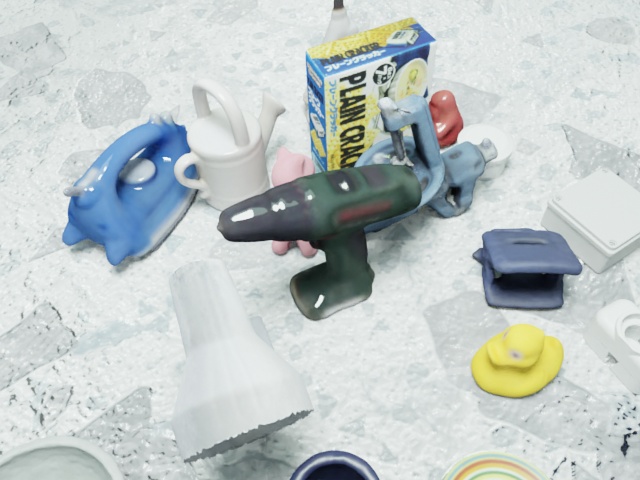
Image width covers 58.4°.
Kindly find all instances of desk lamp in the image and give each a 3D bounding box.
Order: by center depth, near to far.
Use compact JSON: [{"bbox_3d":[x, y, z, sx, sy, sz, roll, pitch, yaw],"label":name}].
[{"bbox_3d":[-0.089,0.128,0.565,0.118,0.214,0.203,-19,55,-12],"label":"desk lamp"}]

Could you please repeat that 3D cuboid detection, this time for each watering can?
[{"bbox_3d":[-0.124,-0.141,0.781,0.100,0.194,0.173,20,56,16],"label":"watering can"}]

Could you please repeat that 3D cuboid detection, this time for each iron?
[{"bbox_3d":[-0.246,-0.097,0.785,0.118,0.141,0.259,20,56,17],"label":"iron"}]

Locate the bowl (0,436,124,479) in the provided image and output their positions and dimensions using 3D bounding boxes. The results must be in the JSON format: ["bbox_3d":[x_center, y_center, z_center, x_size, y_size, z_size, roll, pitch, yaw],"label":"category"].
[{"bbox_3d":[-0.255,0.280,0.544,0.167,0.075,0.167,-1,53,1],"label":"bowl"}]

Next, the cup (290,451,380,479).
[{"bbox_3d":[0.004,0.264,0.534,0.118,0.095,0.091,-33,58,-21],"label":"cup"}]

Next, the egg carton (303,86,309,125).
[{"bbox_3d":[0.049,-0.216,0.909,0.150,0.069,0.107,-7,53,-3],"label":"egg carton"}]

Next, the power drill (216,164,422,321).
[{"bbox_3d":[0.006,0.002,0.659,0.230,0.208,0.075,-23,55,-14],"label":"power drill"}]

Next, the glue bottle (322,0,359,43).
[{"bbox_3d":[0.032,-0.321,0.925,0.078,0.173,0.037,-16,54,-9],"label":"glue bottle"}]

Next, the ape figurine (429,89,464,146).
[{"bbox_3d":[0.183,-0.190,0.871,0.076,0.092,0.078,8,54,8],"label":"ape figurine"}]

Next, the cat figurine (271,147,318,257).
[{"bbox_3d":[-0.033,-0.060,0.765,0.067,0.118,0.128,0,53,3],"label":"cat figurine"}]

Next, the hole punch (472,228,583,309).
[{"bbox_3d":[0.253,0.023,0.709,0.108,0.091,0.101,1,53,3],"label":"hole punch"}]

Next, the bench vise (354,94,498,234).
[{"bbox_3d":[0.127,-0.114,0.735,0.208,0.220,0.121,-33,58,-21],"label":"bench vise"}]

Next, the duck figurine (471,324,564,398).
[{"bbox_3d":[0.225,0.124,0.637,0.104,0.086,0.077,-12,53,-7],"label":"duck figurine"}]
